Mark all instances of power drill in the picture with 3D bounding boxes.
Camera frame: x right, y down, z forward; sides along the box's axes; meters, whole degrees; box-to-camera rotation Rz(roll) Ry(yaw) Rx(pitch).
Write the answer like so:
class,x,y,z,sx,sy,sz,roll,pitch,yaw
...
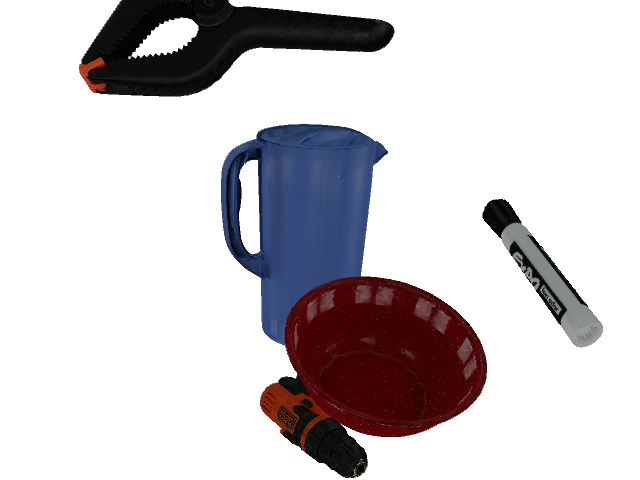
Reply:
class,x,y,z,sx,sy,sz,roll,pitch,yaw
power drill,0.015,0.161,1.246,0.057,0.188,0.185,15,10,-43

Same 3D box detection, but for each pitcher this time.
class,x,y,z,sx,sy,sz,roll,pitch,yaw
pitcher,-0.019,-0.005,1.199,0.149,0.243,0.144,10,18,22

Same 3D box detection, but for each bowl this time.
class,x,y,z,sx,sy,sz,roll,pitch,yaw
bowl,0.047,0.102,0.845,0.162,0.055,0.162,8,38,-6

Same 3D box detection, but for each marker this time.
class,x,y,z,sx,sy,sz,roll,pitch,yaw
marker,0.127,0.015,0.625,0.020,0.020,0.121,0,38,-24

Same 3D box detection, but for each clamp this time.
class,x,y,z,sx,sy,sz,roll,pitch,yaw
clamp,-0.065,-0.153,0.740,0.210,0.165,0.036,-35,-20,-6
